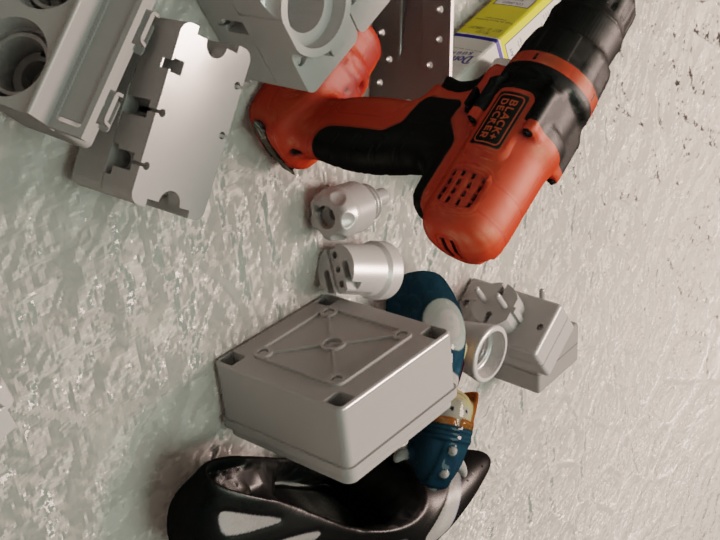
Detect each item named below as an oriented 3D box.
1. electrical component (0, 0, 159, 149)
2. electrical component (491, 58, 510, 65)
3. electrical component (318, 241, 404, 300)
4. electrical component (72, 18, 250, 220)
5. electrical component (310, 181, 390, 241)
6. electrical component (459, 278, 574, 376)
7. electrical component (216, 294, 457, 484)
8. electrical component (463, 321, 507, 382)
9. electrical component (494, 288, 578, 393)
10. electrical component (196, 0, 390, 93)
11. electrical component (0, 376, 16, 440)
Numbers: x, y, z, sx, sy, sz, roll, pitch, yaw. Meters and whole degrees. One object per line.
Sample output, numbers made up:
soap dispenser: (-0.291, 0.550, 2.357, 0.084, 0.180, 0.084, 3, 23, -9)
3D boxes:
electrical component: (-0.126, -0.121, 0.482, 0.063, 0.079, 0.121, 43, 69, -74)
electrical component: (0.111, -0.097, 0.740, 0.079, 0.044, 0.077, 13, 95, -51)
electrical component: (0.000, 0.000, 0.717, 0.046, 0.040, 0.040, 1, 104, -47)
electrical component: (-0.102, -0.077, 0.539, 0.050, 0.056, 0.089, 15, 92, -53)
electrical component: (-0.003, -0.041, 0.699, 0.061, 0.035, 0.035, -24, 123, -48)
electrical component: (0.110, 0.035, 0.835, 0.047, 0.083, 0.075, -59, 142, -16)
electrical component: (-0.014, 0.069, 0.670, 0.109, 0.109, 0.056, -31, 125, -41)
electrical component: (0.072, 0.053, 0.808, 0.044, 0.065, 0.044, -25, 124, -44)
electrical component: (0.151, 0.053, 0.925, 0.066, 0.047, 0.076, -32, 128, -41)
electrical component: (-0.018, -0.183, 0.597, 0.150, 0.062, 0.089, -54, 140, -22)
electrical component: (-0.194, 0.062, 0.489, 0.066, 0.048, 0.055, -46, 144, -31)
